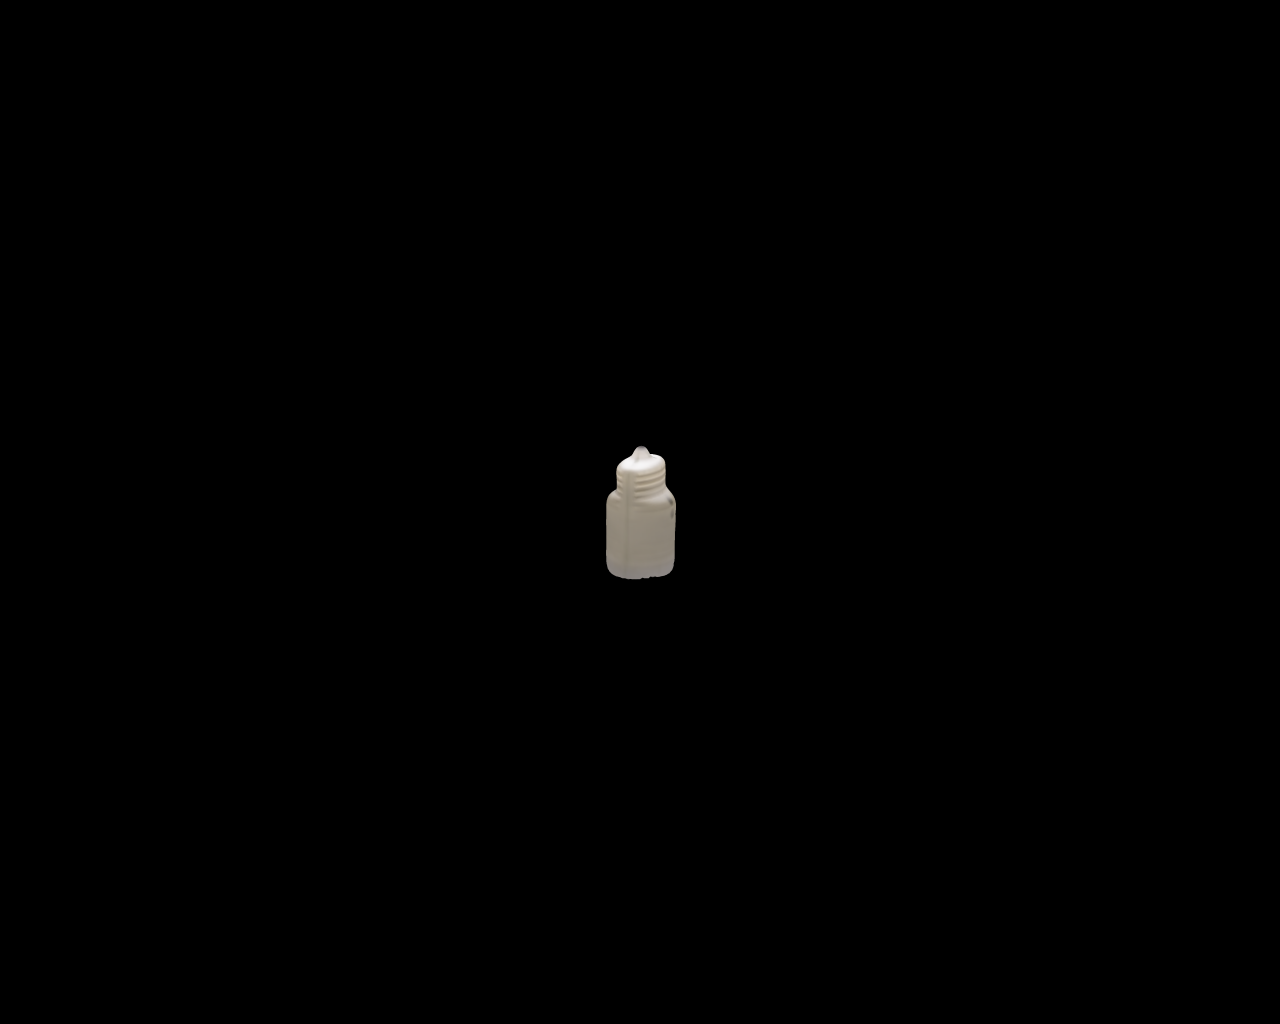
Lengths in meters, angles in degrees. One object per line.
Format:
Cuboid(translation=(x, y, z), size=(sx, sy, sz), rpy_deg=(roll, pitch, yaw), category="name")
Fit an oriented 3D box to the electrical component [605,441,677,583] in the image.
Cuboid(translation=(0.001, -0.003, 0.650), size=(0.043, 0.080, 0.043), rpy_deg=(0, 18, 0), category="electrical component")
